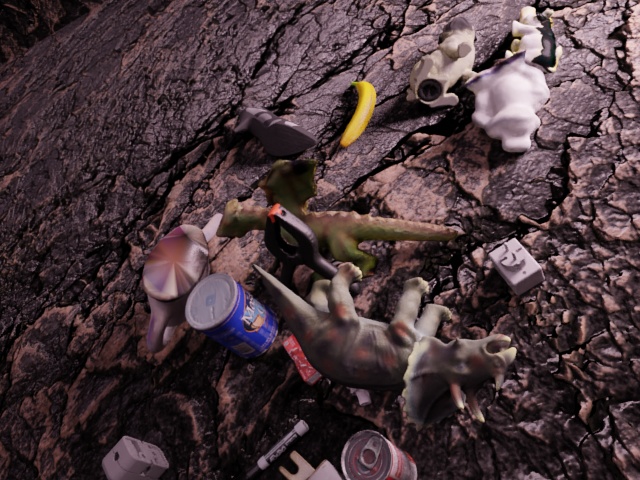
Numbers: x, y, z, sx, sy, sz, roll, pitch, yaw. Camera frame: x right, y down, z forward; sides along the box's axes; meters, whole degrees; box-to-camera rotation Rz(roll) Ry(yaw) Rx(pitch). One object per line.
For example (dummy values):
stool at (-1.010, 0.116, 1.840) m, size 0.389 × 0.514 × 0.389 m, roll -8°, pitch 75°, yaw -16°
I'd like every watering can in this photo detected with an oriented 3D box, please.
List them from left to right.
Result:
watering can at (-0.259, 0.044, 1.008) m, size 0.104 × 0.219 × 0.355 m, roll 18°, pitch 58°, yaw -2°

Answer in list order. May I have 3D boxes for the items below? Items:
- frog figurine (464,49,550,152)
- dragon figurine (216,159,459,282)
frog figurine at (0.344, -0.234, 0.920) m, size 0.137 × 0.122 × 0.160 m, roll -22°, pitch 84°, yaw 6°
dragon figurine at (0.003, -0.044, 0.881) m, size 0.408 × 0.238 × 0.125 m, roll -13°, pitch 48°, yaw 26°
